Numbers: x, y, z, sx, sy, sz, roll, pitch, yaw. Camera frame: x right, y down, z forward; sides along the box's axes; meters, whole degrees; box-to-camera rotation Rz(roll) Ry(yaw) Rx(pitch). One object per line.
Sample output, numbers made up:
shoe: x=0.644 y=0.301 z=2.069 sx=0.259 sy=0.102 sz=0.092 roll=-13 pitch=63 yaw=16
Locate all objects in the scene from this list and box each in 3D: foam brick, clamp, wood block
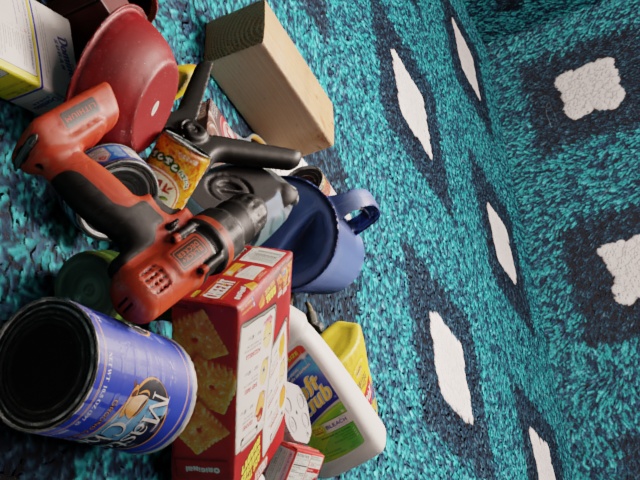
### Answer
foam brick: x=-0.225 y=-0.210 z=1.029 sx=0.051 sy=0.078 sz=0.053 roll=56 pitch=24 yaw=-34
clamp: x=-0.127 y=-0.101 z=1.117 sx=0.164 sy=0.036 sz=0.209 roll=41 pitch=45 yaw=10
wood block: x=-0.065 y=-0.210 z=1.444 sx=0.206 sy=0.091 sz=0.090 roll=52 pitch=28 yaw=-44

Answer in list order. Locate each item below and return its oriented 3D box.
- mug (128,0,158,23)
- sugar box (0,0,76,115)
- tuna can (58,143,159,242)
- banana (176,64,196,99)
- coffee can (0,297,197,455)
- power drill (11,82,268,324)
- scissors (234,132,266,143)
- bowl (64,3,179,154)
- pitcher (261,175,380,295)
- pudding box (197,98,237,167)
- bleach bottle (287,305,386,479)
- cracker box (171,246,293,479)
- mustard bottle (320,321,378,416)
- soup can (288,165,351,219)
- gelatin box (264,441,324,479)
mug: x=-0.216 y=-0.271 z=1.078 sx=0.117 sy=0.093 sz=0.081 roll=85 pitch=-5 yaw=-58
sugar box: x=-0.274 y=-0.172 z=0.912 sx=0.176 sy=0.048 sz=0.093 roll=29 pitch=47 yaw=-68
tuna can: x=-0.189 y=-0.042 z=0.962 sx=0.034 sy=0.086 sz=0.086 roll=41 pitch=-5 yaw=40
banana: x=-0.180 y=-0.173 z=1.146 sx=0.037 sy=0.070 sz=0.197 roll=41 pitch=7 yaw=11
coffee can: x=-0.176 y=0.111 z=0.843 sx=0.140 sy=0.103 sz=0.103 roll=35 pitch=42 yaw=-60
power drill: x=-0.147 y=-0.041 z=0.890 sx=0.187 sy=0.057 sz=0.184 roll=47 pitch=42 yaw=2
scissors: x=-0.103 y=-0.108 z=1.363 sx=0.201 sy=0.016 sz=0.096 roll=12 pitch=61 yaw=-68
bowl: x=-0.177 y=-0.134 z=0.995 sx=0.162 sy=0.055 sz=0.162 roll=24 pitch=89 yaw=-82
pitcher: x=-0.009 y=0.002 z=1.305 sx=0.242 sy=0.149 sz=0.145 roll=26 pitch=82 yaw=-75
pudding box: x=-0.126 y=-0.097 z=1.257 sx=0.113 sy=0.039 sz=0.090 roll=-87 pitch=153 yaw=-44
bleach bottle: x=-0.024 y=0.163 z=1.249 sx=0.250 sy=0.103 sz=0.068 roll=55 pitch=17 yaw=-22
cracker box: x=-0.084 y=0.129 z=1.016 sx=0.164 sy=0.072 sz=0.214 roll=-48 pitch=144 yaw=-67
mustard bottle: x=0.036 y=0.204 z=1.371 sx=0.096 sy=0.058 sz=0.191 roll=-58 pitch=144 yaw=-45
soup can: x=-0.005 y=-0.048 z=1.500 sx=0.102 sy=0.069 sz=0.068 roll=54 pitch=26 yaw=-43
gelatin box: x=-0.036 y=0.263 z=1.144 sx=0.073 sy=0.030 sz=0.089 roll=33 pitch=76 yaw=-61
